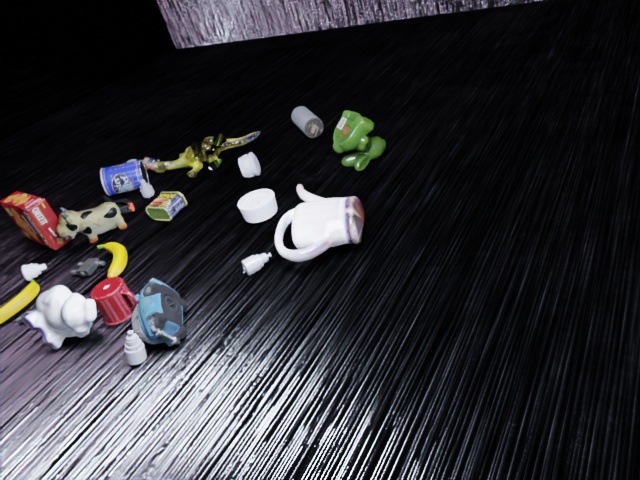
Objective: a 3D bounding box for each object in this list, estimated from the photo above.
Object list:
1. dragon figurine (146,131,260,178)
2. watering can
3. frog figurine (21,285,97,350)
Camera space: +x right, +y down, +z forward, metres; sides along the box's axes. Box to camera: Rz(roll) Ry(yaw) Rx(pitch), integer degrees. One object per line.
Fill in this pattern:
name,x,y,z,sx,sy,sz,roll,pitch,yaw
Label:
dragon figurine,-0.440,-0.330,1.916,0.415,0.120,0.244,-27,25,-31
watering can,0.004,-0.066,1.305,0.224,0.102,0.356,-7,34,13
frog figurine,-0.581,0.164,1.198,0.158,0.137,0.123,-30,1,13
